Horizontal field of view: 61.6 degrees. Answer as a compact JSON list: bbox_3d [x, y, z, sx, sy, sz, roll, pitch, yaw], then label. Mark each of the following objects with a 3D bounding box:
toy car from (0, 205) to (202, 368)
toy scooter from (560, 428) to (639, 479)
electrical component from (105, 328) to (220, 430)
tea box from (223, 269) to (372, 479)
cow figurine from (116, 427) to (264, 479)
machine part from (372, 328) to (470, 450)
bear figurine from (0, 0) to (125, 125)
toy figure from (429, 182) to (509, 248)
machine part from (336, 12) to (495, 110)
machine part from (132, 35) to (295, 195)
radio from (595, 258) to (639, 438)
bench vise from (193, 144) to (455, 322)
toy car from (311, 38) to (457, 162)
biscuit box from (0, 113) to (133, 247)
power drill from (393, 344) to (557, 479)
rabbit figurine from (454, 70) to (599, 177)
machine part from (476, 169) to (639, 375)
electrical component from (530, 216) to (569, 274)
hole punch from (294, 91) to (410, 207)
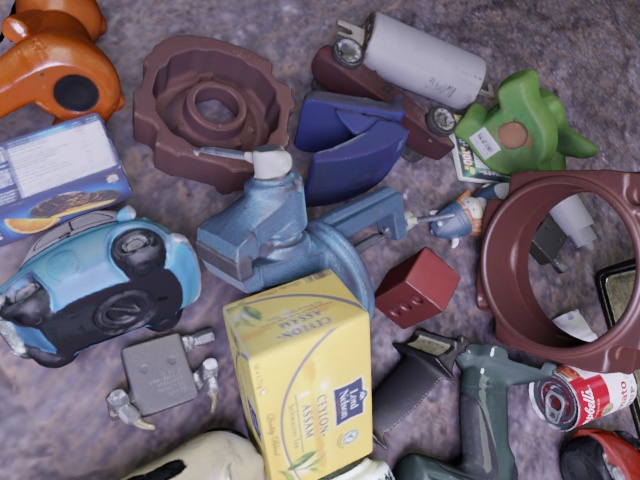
[{"bbox_3d":[-0.190,0.030,0.458,0.162,0.109,0.103,-22,51,-18],"label":"toy car"},{"bbox_3d":[0.346,0.286,0.587,0.135,0.075,0.184,-11,76,-27],"label":"toy scooter"},{"bbox_3d":[-0.133,0.120,0.466,0.102,0.045,0.078,-7,72,-26],"label":"electrical component"},{"bbox_3d":[-0.014,0.119,0.440,0.098,0.169,0.068,-19,36,-18],"label":"tea box"},{"bbox_3d":[-0.128,0.203,0.385,0.195,0.127,0.085,-19,74,-32],"label":"cow figurine"},{"bbox_3d":[0.085,0.142,0.541,0.139,0.084,0.039,-42,115,-23],"label":"machine part"},{"bbox_3d":[-0.264,-0.177,0.513,0.132,0.120,0.196,-40,54,8],"label":"bear figurine"},{"bbox_3d":[0.205,-0.038,0.679,0.154,0.057,0.064,-17,34,-28],"label":"toy figure"},{"bbox_3d":[0.132,-0.237,0.721,0.243,0.079,0.079,18,62,-17],"label":"machine part"},{"bbox_3d":[-0.114,-0.137,0.582,0.179,0.056,0.179,9,64,-19],"label":"machine part"},{"bbox_3d":[0.444,0.129,0.664,0.073,0.131,0.229,4,67,-24],"label":"radio"},{"bbox_3d":[0.006,0.000,0.509,0.240,0.129,0.223,-27,112,-34],"label":"bench vise"},{"bbox_3d":[0.079,-0.170,0.660,0.202,0.089,0.053,32,63,-6],"label":"toy car"},{"bbox_3d":[-0.264,-0.035,0.441,0.203,0.062,0.059,-23,75,-15],"label":"biscuit box"},{"bbox_3d":[0.192,0.223,0.551,0.232,0.086,0.207,21,69,-11],"label":"power drill"},{"bbox_3d":[0.291,-0.154,0.715,0.159,0.121,0.170,47,45,7],"label":"rabbit figurine"},{"bbox_3d":[0.269,0.027,0.570,0.087,0.201,0.201,4,94,-33],"label":"machine part"},{"bbox_3d":[0.305,-0.001,0.724,0.094,0.021,0.063,48,58,2],"label":"electrical component"},{"bbox_3d":[0.032,-0.092,0.586,0.116,0.142,0.092,4,64,-7],"label":"hole punch"}]
